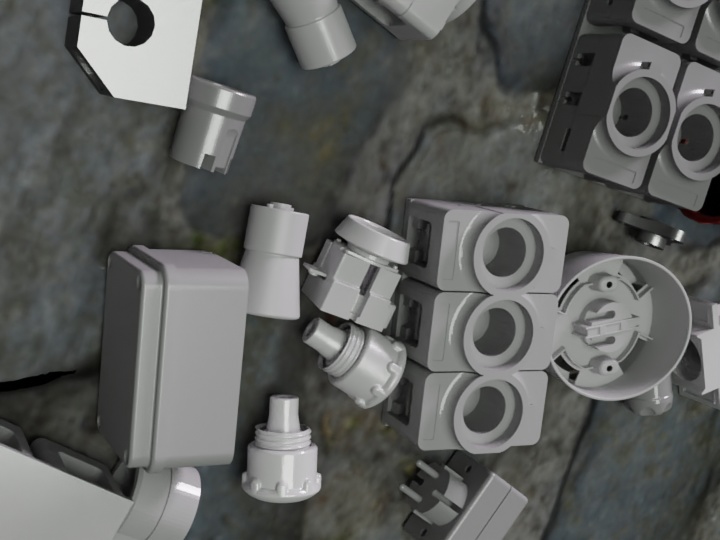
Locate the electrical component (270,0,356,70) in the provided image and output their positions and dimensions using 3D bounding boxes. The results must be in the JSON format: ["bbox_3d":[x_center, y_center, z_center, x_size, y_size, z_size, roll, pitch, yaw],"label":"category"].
[{"bbox_3d":[-0.028,-0.147,0.609,0.044,0.044,0.065,-31,117,-16],"label":"electrical component"}]

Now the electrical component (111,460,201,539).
[{"bbox_3d":[-0.126,0.178,0.625,0.074,0.052,0.138,26,89,-27],"label":"electrical component"}]

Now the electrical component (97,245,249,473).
[{"bbox_3d":[-0.105,0.047,0.593,0.057,0.078,0.113,1,100,-28],"label":"electrical component"}]

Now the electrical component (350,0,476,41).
[{"bbox_3d":[0.042,-0.183,0.628,0.056,0.050,0.089,33,86,-26],"label":"electrical component"}]

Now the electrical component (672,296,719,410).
[{"bbox_3d":[0.256,0.055,0.784,0.064,0.042,0.081,-18,109,-25],"label":"electrical component"}]

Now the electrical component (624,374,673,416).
[{"bbox_3d":[0.205,0.071,0.768,0.035,0.035,0.061,-11,103,-23],"label":"electrical component"}]

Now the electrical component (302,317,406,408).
[{"bbox_3d":[-0.006,0.052,0.660,0.062,0.048,0.048,34,85,-20],"label":"electrical component"}]

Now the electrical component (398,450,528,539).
[{"bbox_3d":[0.057,0.152,0.708,0.077,0.047,0.065,39,83,-27],"label":"electrical component"}]

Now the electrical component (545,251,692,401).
[{"bbox_3d":[0.163,0.035,0.723,0.099,0.064,0.099,-6,103,-24],"label":"electrical component"}]

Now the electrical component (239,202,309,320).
[{"bbox_3d":[-0.052,-0.007,0.628,0.044,0.044,0.065,9,92,-26],"label":"electrical component"}]

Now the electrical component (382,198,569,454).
[{"bbox_3d":[0.074,0.034,0.683,0.089,0.062,0.150,2,100,-25],"label":"electrical component"}]

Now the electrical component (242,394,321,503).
[{"bbox_3d":[-0.047,0.107,0.653,0.048,0.048,0.062,0,94,-25],"label":"electrical component"}]

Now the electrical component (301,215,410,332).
[{"bbox_3d":[0.000,0.000,0.651,0.066,0.048,0.055,21,99,-27],"label":"electrical component"}]

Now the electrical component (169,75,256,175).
[{"bbox_3d":[-0.083,-0.080,0.598,0.040,0.040,0.046,14,100,-27],"label":"electrical component"}]

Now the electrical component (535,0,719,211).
[{"bbox_3d":[0.201,-0.143,0.706,0.105,0.060,0.186,15,94,-27],"label":"electrical component"}]

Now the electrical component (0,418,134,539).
[{"bbox_3d":[-0.220,0.175,0.576,0.105,0.060,0.186,31,87,-27],"label":"electrical component"}]
